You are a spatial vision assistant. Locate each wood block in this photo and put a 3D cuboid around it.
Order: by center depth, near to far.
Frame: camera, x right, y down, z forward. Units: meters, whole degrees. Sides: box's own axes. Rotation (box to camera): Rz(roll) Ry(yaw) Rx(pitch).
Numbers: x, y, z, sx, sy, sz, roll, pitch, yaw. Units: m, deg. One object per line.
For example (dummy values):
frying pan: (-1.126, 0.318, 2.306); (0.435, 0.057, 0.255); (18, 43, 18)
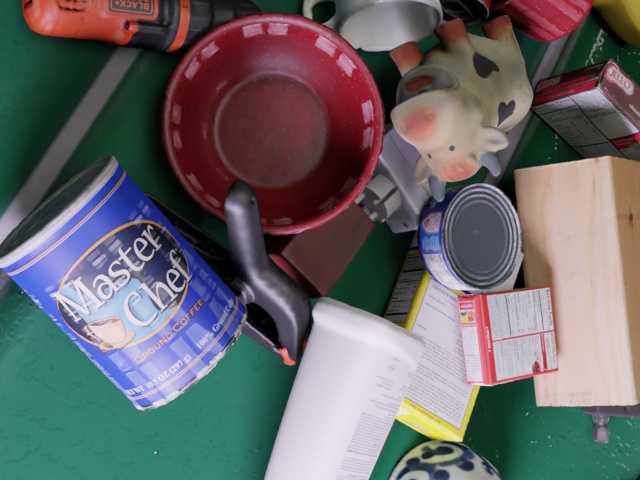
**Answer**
wood block: (0.237, 0.037, 0.934); (0.090, 0.090, 0.206); (0, 84, -55)

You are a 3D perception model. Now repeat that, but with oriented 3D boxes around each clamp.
clamp: (-0.051, 0.022, 0.758); (0.171, 0.120, 0.039); (48, 60, -24)

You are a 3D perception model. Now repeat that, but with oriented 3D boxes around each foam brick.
foam brick: (-0.005, 0.001, 0.824); (0.053, 0.051, 0.078); (47, 63, -20)

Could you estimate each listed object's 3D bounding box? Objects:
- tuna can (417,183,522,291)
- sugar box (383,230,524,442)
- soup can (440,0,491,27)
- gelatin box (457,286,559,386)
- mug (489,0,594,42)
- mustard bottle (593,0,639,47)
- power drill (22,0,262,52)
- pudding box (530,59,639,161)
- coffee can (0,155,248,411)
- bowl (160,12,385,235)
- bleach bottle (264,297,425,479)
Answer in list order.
tuna can: (0.120, -0.002, 0.857); (0.085, 0.034, 0.086); (2, 86, -34)
sugar box: (0.102, 0.067, 0.888); (0.093, 0.048, 0.176); (34, 64, -26)
soup can: (0.120, -0.244, 0.920); (0.068, 0.069, 0.102); (20, 74, -29)
gelatin box: (0.156, 0.077, 0.878); (0.089, 0.030, 0.073); (-5, 88, -38)
mug: (0.190, -0.238, 0.960); (0.081, 0.093, 0.117); (24, 40, -33)
mustard bottle: (0.267, -0.276, 1.022); (0.191, 0.058, 0.096); (32, 74, -25)
power drill: (-0.124, -0.230, 0.772); (0.184, 0.057, 0.187); (-1, 84, -35)
pudding box: (0.262, -0.111, 0.982); (0.113, 0.090, 0.039); (39, 67, -23)
coffee can: (-0.131, 0.029, 0.711); (0.140, 0.103, 0.102); (50, 62, -18)
bowl: (-0.035, -0.084, 0.791); (0.162, 0.055, 0.162); (0, 90, -3)
bleach bottle: (-0.005, 0.174, 0.773); (0.102, 0.068, 0.251); (30, 80, -58)
